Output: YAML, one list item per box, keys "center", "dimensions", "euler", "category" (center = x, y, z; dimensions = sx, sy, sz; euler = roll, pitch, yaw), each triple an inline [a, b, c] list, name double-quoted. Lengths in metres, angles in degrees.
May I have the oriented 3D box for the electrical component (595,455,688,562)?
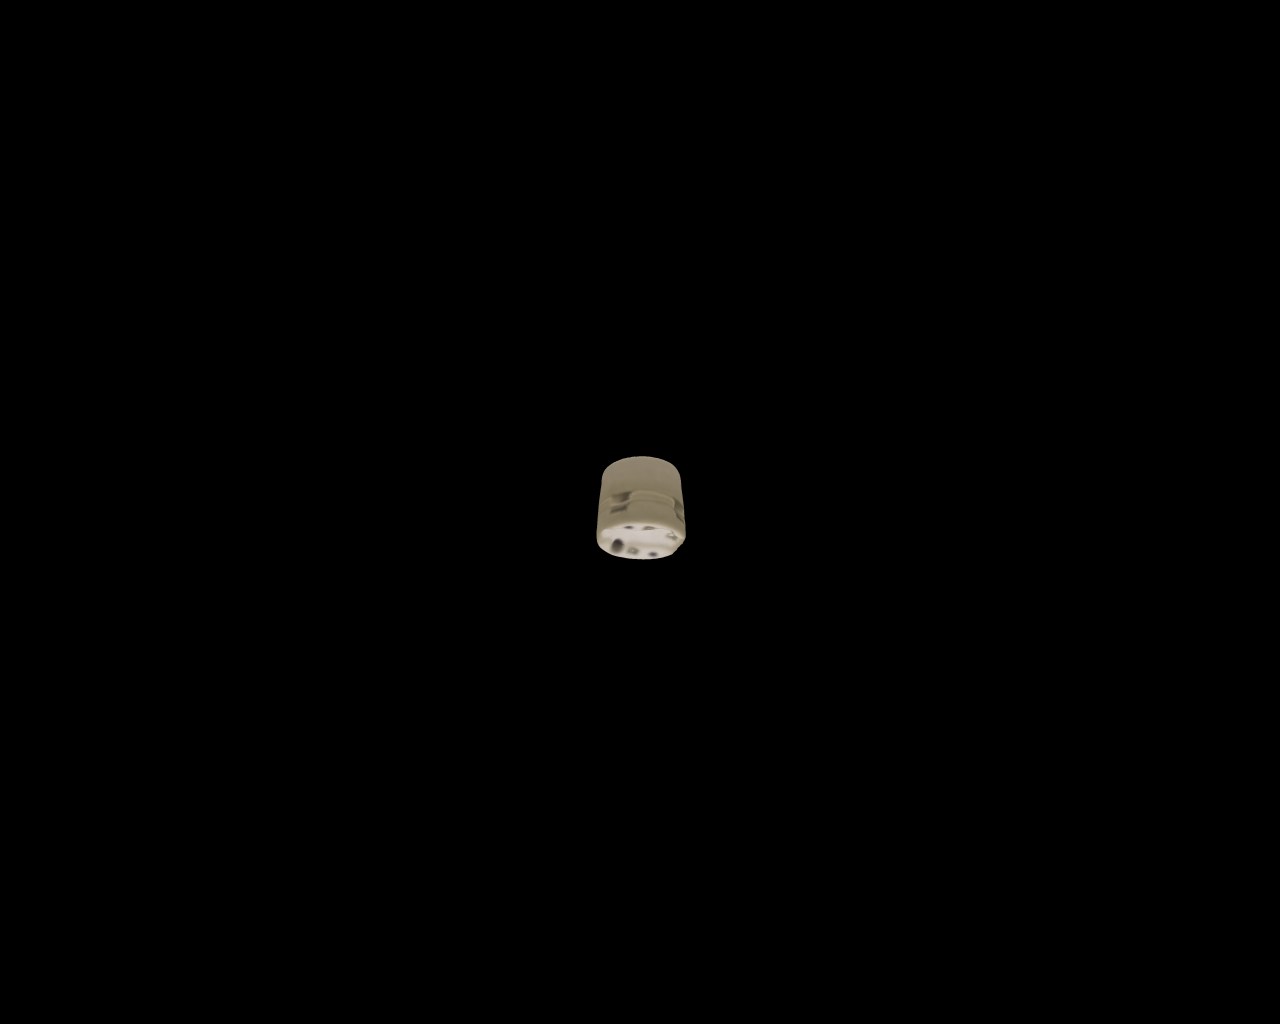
- center: [0.001, -0.003, 0.650]
  dimensions: [0.055, 0.047, 0.055]
  euler: [0, -28, 0]
  category: "electrical component"
